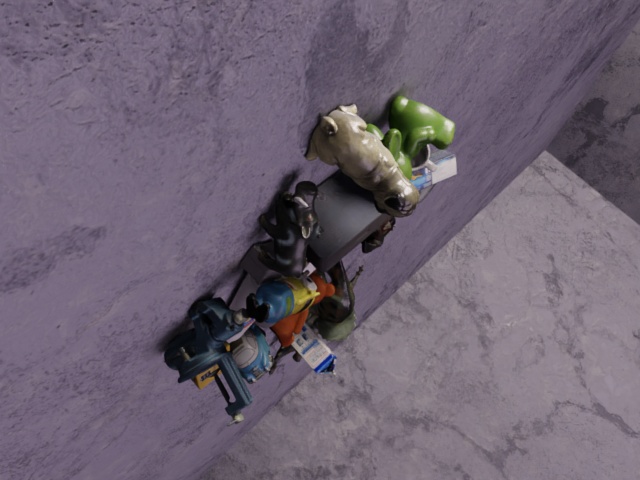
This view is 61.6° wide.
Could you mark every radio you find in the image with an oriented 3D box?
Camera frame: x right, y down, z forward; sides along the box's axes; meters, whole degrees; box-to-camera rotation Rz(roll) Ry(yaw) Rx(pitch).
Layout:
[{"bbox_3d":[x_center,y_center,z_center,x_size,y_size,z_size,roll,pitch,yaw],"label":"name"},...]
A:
[{"bbox_3d":[0.045,-0.056,1.082,0.229,0.131,0.073,-39,163,-21],"label":"radio"}]

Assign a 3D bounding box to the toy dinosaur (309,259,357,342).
[{"bbox_3d":[0.042,0.167,1.522,0.131,0.192,0.404,-40,165,-23],"label":"toy dinosaur"}]

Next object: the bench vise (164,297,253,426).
[{"bbox_3d":[-0.196,0.241,1.066,0.224,0.240,0.129,-32,170,12],"label":"bench vise"}]

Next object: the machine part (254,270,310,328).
[{"bbox_3d":[-0.100,0.135,1.267,0.079,0.079,0.243,-26,163,-49],"label":"machine part"}]

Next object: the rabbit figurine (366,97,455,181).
[{"bbox_3d":[0.162,-0.175,1.031,0.159,0.121,0.170,25,85,-44],"label":"rabbit figurine"}]

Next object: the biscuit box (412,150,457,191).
[{"bbox_3d":[0.235,-0.158,1.312,0.203,0.063,0.059,-23,120,-16],"label":"biscuit box"}]

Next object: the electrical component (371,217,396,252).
[{"bbox_3d":[0.165,-0.033,1.570,0.115,0.058,0.134,-46,164,-5],"label":"electrical component"}]

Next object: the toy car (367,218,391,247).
[{"bbox_3d":[0.145,-0.042,1.290,0.202,0.053,0.089,65,43,-71],"label":"toy car"}]

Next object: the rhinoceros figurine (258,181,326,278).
[{"bbox_3d":[-0.049,-0.018,0.973,0.073,0.112,0.190,-19,130,-48],"label":"rhinoceros figurine"}]

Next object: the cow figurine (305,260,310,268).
[{"bbox_3d":[-0.002,-0.004,1.180,0.195,0.085,0.127,-44,163,-16],"label":"cow figurine"}]

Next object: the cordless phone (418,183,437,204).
[{"bbox_3d":[0.220,-0.148,1.386,0.184,0.089,0.146,-21,153,-44],"label":"cordless phone"}]

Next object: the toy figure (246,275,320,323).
[{"bbox_3d":[-0.079,0.119,1.081,0.089,0.082,0.180,-47,166,33],"label":"toy figure"}]

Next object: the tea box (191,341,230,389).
[{"bbox_3d":[-0.266,0.275,1.251,0.098,0.068,0.169,-38,164,-24],"label":"tea box"}]

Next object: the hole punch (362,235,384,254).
[{"bbox_3d":[0.112,-0.039,1.408,0.142,0.092,0.115,-21,122,-50],"label":"hole punch"}]

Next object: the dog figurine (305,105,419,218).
[{"bbox_3d":[0.084,-0.124,0.904,0.121,0.191,0.172,-51,161,19],"label":"dog figurine"}]

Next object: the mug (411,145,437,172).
[{"bbox_3d":[0.225,-0.196,1.239,0.080,0.110,0.107,-62,174,17],"label":"mug"}]

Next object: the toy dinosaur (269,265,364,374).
[{"bbox_3d":[-0.013,0.268,1.803,0.471,0.105,0.198,-47,161,-10],"label":"toy dinosaur"}]

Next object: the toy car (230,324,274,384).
[{"bbox_3d":[-0.188,0.269,1.326,0.109,0.162,0.102,-38,134,5],"label":"toy car"}]

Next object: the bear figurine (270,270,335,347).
[{"bbox_3d":[-0.061,0.168,1.415,0.196,0.120,0.132,-45,168,-19],"label":"bear figurine"}]
